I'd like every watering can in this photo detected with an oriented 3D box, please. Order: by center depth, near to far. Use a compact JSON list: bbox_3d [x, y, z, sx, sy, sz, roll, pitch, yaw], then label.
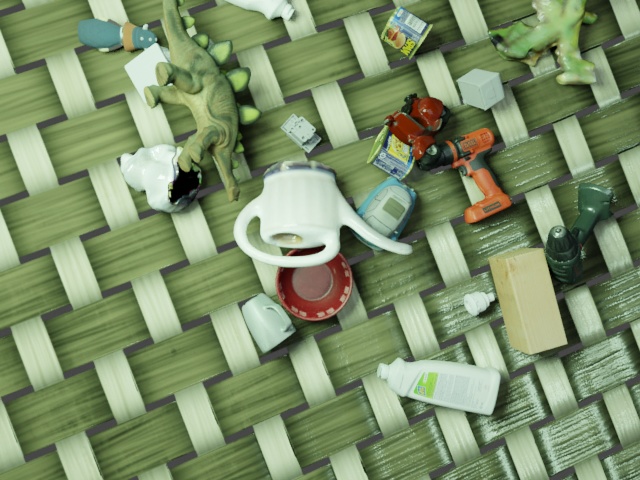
[{"bbox_3d":[0.003,-0.052,1.031,0.348,0.229,0.102,-1,-25,0],"label":"watering can"}]

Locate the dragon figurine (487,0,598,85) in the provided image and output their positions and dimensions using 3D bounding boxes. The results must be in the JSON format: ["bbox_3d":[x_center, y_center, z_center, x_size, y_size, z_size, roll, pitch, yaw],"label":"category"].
[{"bbox_3d":[0.485,-0.513,1.150,0.410,0.242,0.122,45,2,-2],"label":"dragon figurine"}]

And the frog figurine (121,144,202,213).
[{"bbox_3d":[-0.328,-0.126,1.051,0.159,0.136,0.123,4,9,30],"label":"frog figurine"}]
